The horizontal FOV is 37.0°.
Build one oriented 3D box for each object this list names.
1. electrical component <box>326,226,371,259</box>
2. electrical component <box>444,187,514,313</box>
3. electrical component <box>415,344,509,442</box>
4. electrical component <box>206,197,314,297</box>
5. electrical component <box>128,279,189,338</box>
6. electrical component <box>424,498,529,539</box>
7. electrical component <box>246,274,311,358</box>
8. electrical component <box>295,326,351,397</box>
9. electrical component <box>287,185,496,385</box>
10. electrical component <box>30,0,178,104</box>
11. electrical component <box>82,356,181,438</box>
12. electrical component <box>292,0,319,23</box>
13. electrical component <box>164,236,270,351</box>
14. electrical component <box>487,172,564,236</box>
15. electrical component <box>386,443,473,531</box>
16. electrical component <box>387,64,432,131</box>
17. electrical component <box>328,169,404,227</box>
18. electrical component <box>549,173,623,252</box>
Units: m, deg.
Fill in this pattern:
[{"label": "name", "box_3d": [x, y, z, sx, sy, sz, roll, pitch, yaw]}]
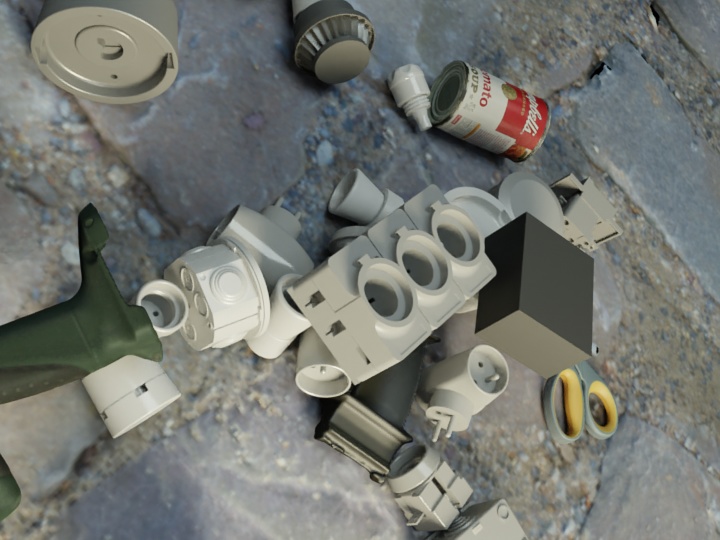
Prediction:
[{"label": "electrical component", "box_3d": [0.000, 0.000, 0.897, 0.078, 0.058, 0.057, 17, 63, -20]}, {"label": "electrical component", "box_3d": [0.089, -0.013, 0.961, 0.108, 0.060, 0.108, 14, 64, -31]}, {"label": "electrical component", "box_3d": [0.079, 0.107, 0.894, 0.044, 0.077, 0.079, 36, 55, -18]}, {"label": "electrical component", "box_3d": [-0.073, -0.025, 0.866, 0.077, 0.044, 0.079, 39, 54, -15]}, {"label": "electrical component", "box_3d": [-0.153, 0.033, 0.787, 0.040, 0.046, 0.040, 14, 64, -30]}, {"label": "electrical component", "box_3d": [0.099, 0.243, 0.870, 0.100, 0.048, 0.099, -30, 90, -39]}, {"label": "electrical component", "box_3d": [-0.061, 0.039, 0.834, 0.044, 0.065, 0.044, 24, 41, -23]}, {"label": "electrical component", "box_3d": [-0.009, 0.058, 0.852, 0.079, 0.043, 0.077, 2, 48, 2]}, {"label": "electrical component", "box_3d": [0.031, 0.006, 0.830, 0.089, 0.062, 0.150, 54, 45, -2]}, {"label": "electrical component", "box_3d": [-0.190, -0.183, 0.815, 0.108, 0.108, 0.060, 18, 56, -27]}, {"label": "electrical component", "box_3d": [-0.162, 0.083, 0.755, 0.055, 0.055, 0.047, -31, 87, -39]}, {"label": "electrical component", "box_3d": [-0.042, -0.264, 0.986, 0.043, 0.043, 0.081, 8, 67, -32]}, {"label": "electrical component", "box_3d": [-0.107, 0.019, 0.804, 0.051, 0.080, 0.080, -21, 83, -33]}, {"label": "electrical component", "box_3d": [0.150, -0.049, 1.024, 0.080, 0.051, 0.080, 14, 64, -29]}, {"label": "electrical component", "box_3d": [0.053, 0.175, 0.870, 0.055, 0.048, 0.066, 54, 51, -14]}, {"label": "electrical component", "box_3d": [0.051, -0.161, 1.013, 0.035, 0.035, 0.061, -18, 84, -38]}, {"label": "electrical component", "box_3d": [0.007, -0.055, 0.933, 0.055, 0.045, 0.045, 32, 56, -20]}, {"label": "electrical component", "box_3d": [0.218, -0.052, 1.077, 0.081, 0.042, 0.063, 46, 54, -9]}]
